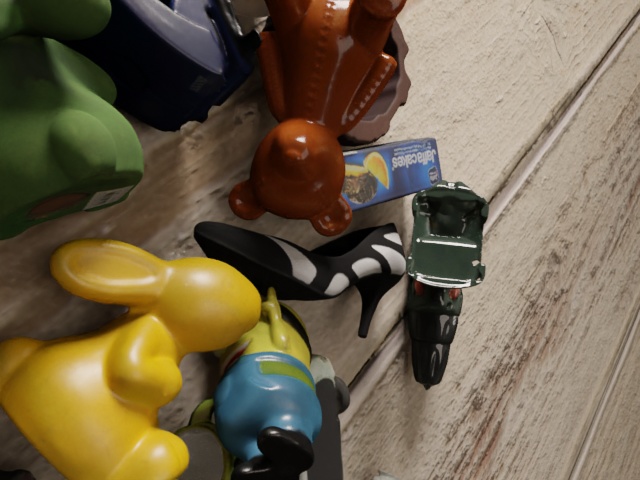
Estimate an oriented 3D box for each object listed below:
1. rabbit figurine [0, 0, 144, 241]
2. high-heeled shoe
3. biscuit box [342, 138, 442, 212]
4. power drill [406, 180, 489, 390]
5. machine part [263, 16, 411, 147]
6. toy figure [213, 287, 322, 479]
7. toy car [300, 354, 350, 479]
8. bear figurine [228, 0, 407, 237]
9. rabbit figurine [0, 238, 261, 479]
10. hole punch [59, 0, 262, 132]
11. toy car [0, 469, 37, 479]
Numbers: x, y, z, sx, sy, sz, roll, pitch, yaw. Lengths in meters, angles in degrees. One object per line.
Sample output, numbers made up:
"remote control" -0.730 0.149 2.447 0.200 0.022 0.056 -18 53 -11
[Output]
"rabbit figurine" -0.187 -0.099 0.317 0.121 0.159 0.170 -25 91 -31
"high-heeled shoe" -0.001 -0.002 0.526 0.248 0.086 0.145 35 57 -37
"biscuit box" 0.051 -0.070 0.579 0.202 0.063 0.059 -18 104 -41
"power drill" 0.135 0.043 0.595 0.207 0.086 0.232 55 42 -66
"machine part" 0.021 -0.185 0.556 0.179 0.056 0.179 1 88 -42
"toy figure" -0.042 0.116 0.431 0.082 0.180 0.089 -30 120 3
"toy car" -0.008 0.215 0.531 0.073 0.056 0.201 -9 97 -49
"bear figurine" -0.011 -0.106 0.427 0.132 0.120 0.195 62 44 -84
"rabbit figurine" -0.127 0.071 0.381 0.173 0.122 0.162 -39 96 -20
"hole punch" -0.119 -0.138 0.379 0.092 0.142 0.115 -34 99 -39
"toy car" -0.204 0.153 0.323 0.053 0.089 0.202 -39 114 -32
